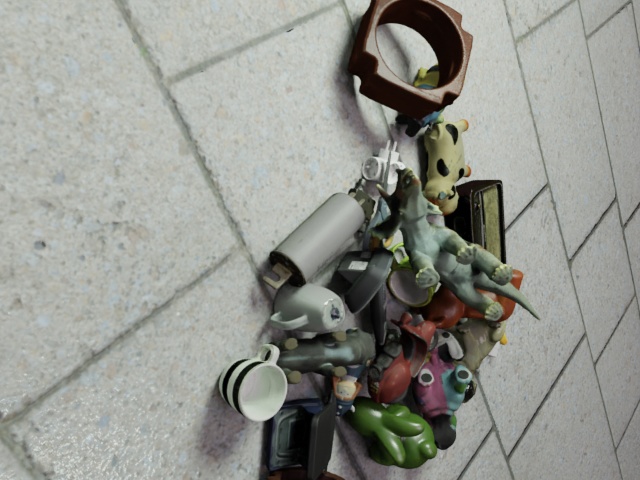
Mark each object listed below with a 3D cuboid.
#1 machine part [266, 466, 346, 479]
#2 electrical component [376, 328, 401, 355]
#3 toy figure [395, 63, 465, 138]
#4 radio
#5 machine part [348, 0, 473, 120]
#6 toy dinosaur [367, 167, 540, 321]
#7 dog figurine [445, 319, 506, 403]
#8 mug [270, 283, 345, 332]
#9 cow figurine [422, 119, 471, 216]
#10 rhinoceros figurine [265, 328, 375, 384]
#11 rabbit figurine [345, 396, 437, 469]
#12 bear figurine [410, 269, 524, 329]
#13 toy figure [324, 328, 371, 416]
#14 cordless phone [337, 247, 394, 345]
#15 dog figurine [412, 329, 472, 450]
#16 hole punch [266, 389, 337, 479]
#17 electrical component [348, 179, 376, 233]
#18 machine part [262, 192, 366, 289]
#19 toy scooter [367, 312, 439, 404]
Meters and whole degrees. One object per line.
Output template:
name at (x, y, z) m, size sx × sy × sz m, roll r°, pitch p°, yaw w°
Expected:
machine part at (-0.005, 0.420, 0.857) m, size 0.179 × 0.180 × 0.056 m, roll 19°, pitch 82°, yaw -40°
electrical component at (0.142, 0.222, 1.053) m, size 0.078 × 0.045 × 0.102 m, roll -1°, pitch 93°, yaw -39°
toy figure at (0.224, -0.283, 1.068) m, size 0.180 × 0.089 × 0.082 m, roll -53°, pitch 131°, yaw -28°
radio at (0.349, -0.015, 1.201) m, size 0.131 × 0.073 × 0.229 m, roll -14°, pitch 101°, yaw -39°
machine part at (0.163, -0.335, 0.970) m, size 0.201 × 0.087 × 0.201 m, roll 20°, pitch 74°, yaw -16°
toy dinosaur at (0.234, 0.031, 0.972) m, size 0.131 × 0.192 × 0.404 m, roll -46°, pitch 126°, yaw 12°
dog figurine at (0.339, 0.250, 1.177) m, size 0.172 × 0.121 × 0.190 m, roll -9°, pitch 105°, yaw -10°
mug at (-0.021, 0.113, 0.866) m, size 0.109 × 0.107 × 0.080 m, roll -19°, pitch 103°, yaw -41°
cow figurine at (0.253, -0.146, 1.105) m, size 0.127 × 0.086 × 0.194 m, roll -15°, pitch 105°, yaw -46°
rhinoceros figurine at (0.006, 0.189, 0.885) m, size 0.190 × 0.112 × 0.073 m, roll -5°, pitch 78°, yaw -22°
rabbit figurine at (0.122, 0.356, 0.991) m, size 0.170 × 0.159 × 0.121 m, roll 35°, pitch 79°, yaw -20°
bear figurine at (0.292, 0.112, 1.088) m, size 0.196 × 0.120 × 0.131 m, roll 2°, pitch 101°, yaw -12°
toy figure at (0.049, 0.238, 0.965) m, size 0.057 × 0.064 × 0.154 m, roll 42°, pitch 60°, yaw -58°
cordless phone at (0.091, 0.115, 0.955) m, size 0.146 × 0.089 × 0.184 m, roll -53°, pitch 137°, yaw -70°
dog figurine at (0.234, 0.311, 1.099) m, size 0.108 × 0.192 × 0.219 m, roll -6°, pitch 128°, yaw -3°
hole punch at (-0.028, 0.326, 0.898) m, size 0.115 × 0.092 × 0.142 m, roll 9°, pitch 83°, yaw -69°
electrical component at (0.076, -0.064, 0.996) m, size 0.063 × 0.021 × 0.094 m, roll 28°, pitch 74°, yaw -38°
machine part at (-0.002, -0.003, 0.895) m, size 0.243 × 0.079 × 0.079 m, roll -45°, pitch 119°, yaw -31°
toy scooter at (0.143, 0.201, 0.963) m, size 0.184 × 0.075 × 0.135 m, roll -47°, pitch 139°, yaw -19°
